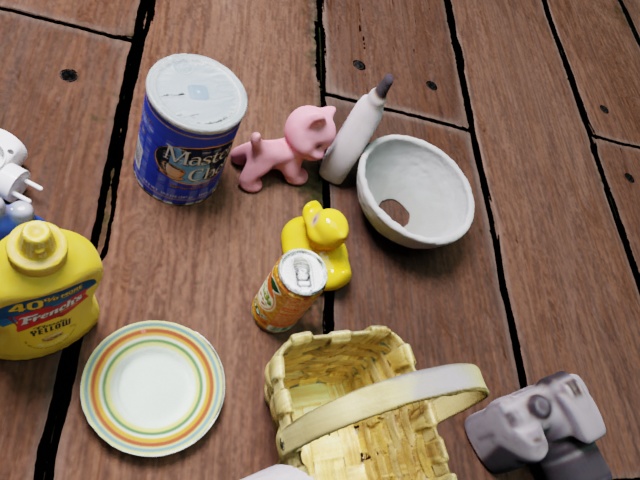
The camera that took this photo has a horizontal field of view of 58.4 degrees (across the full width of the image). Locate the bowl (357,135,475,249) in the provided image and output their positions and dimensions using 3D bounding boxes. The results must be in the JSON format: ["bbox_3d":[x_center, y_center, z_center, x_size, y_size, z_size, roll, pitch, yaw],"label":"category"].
[{"bbox_3d":[0.114,-0.052,0.755,0.168,0.074,0.167,11,57,-18],"label":"bowl"}]

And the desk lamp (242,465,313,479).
[{"bbox_3d":[-0.097,0.253,0.391,0.204,0.213,0.118,-14,68,-30],"label":"desk lamp"}]

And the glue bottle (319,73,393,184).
[{"bbox_3d":[0.051,-0.146,0.720,0.037,0.173,0.078,25,54,-9],"label":"glue bottle"}]

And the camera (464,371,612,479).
[{"bbox_3d":[0.262,0.228,0.639,0.143,0.100,0.136,-12,67,-30],"label":"camera"}]

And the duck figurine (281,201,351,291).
[{"bbox_3d":[0.006,0.002,0.666,0.078,0.086,0.104,-24,73,-33],"label":"duck figurine"}]

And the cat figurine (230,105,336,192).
[{"bbox_3d":[-0.035,-0.122,0.702,0.128,0.117,0.067,-14,68,-30],"label":"cat figurine"}]

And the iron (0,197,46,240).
[{"bbox_3d":[-0.329,0.000,0.481,0.259,0.141,0.118,-9,65,-28],"label":"iron"}]
